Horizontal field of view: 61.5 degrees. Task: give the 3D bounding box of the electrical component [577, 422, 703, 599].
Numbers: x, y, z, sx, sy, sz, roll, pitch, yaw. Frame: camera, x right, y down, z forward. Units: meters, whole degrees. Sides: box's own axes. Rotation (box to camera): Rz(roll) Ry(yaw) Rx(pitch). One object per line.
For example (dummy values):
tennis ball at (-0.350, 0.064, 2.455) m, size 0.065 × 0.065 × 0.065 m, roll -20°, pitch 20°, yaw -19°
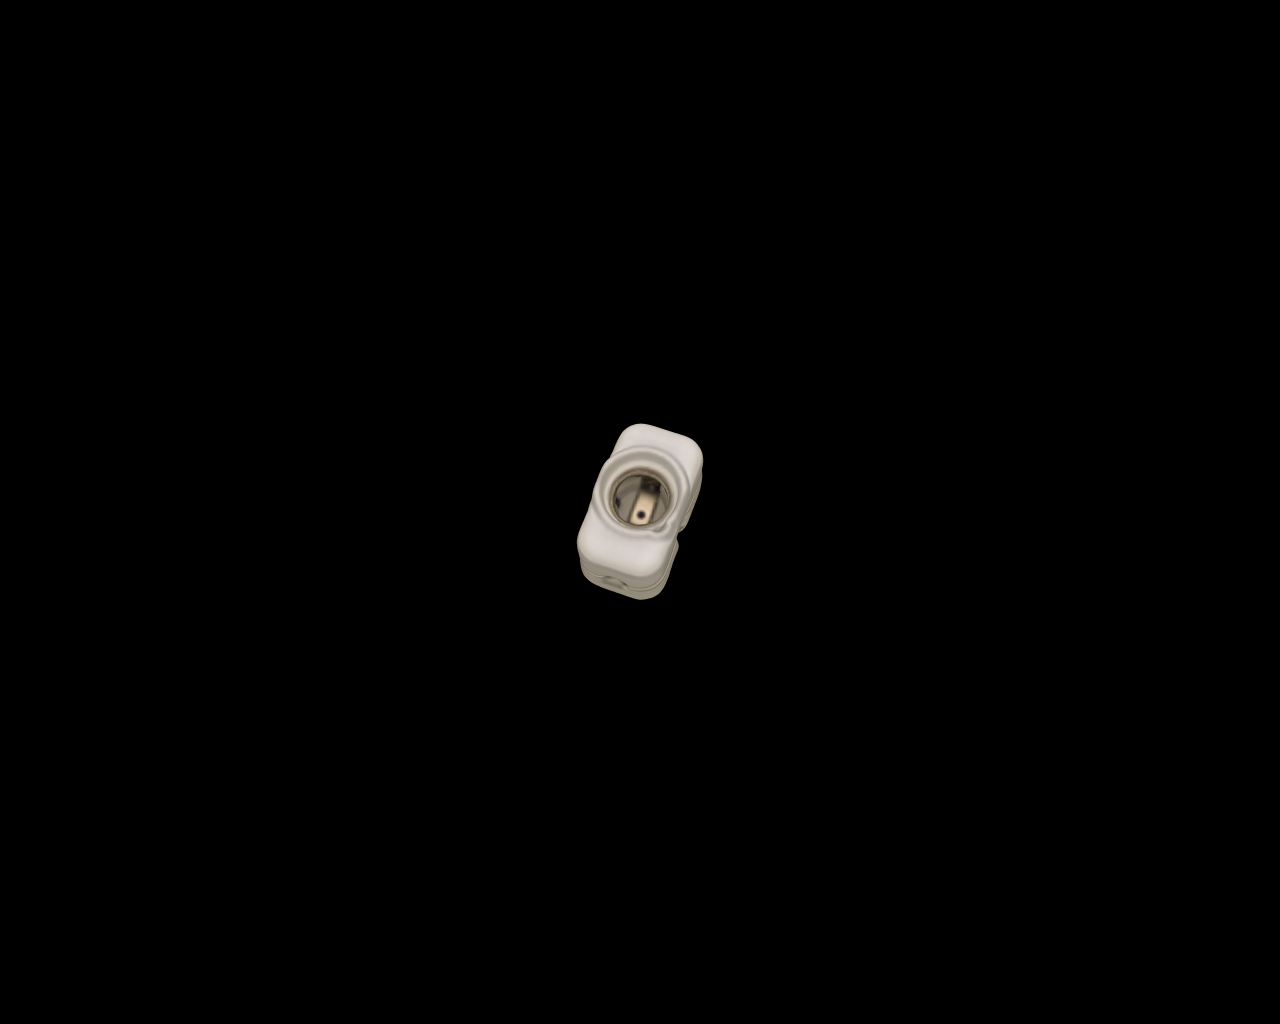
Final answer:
electrical component at (0.001, -0.003, 0.650) m, size 0.054 × 0.095 × 0.059 m, roll 19°, pitch -19°, yaw 7°
